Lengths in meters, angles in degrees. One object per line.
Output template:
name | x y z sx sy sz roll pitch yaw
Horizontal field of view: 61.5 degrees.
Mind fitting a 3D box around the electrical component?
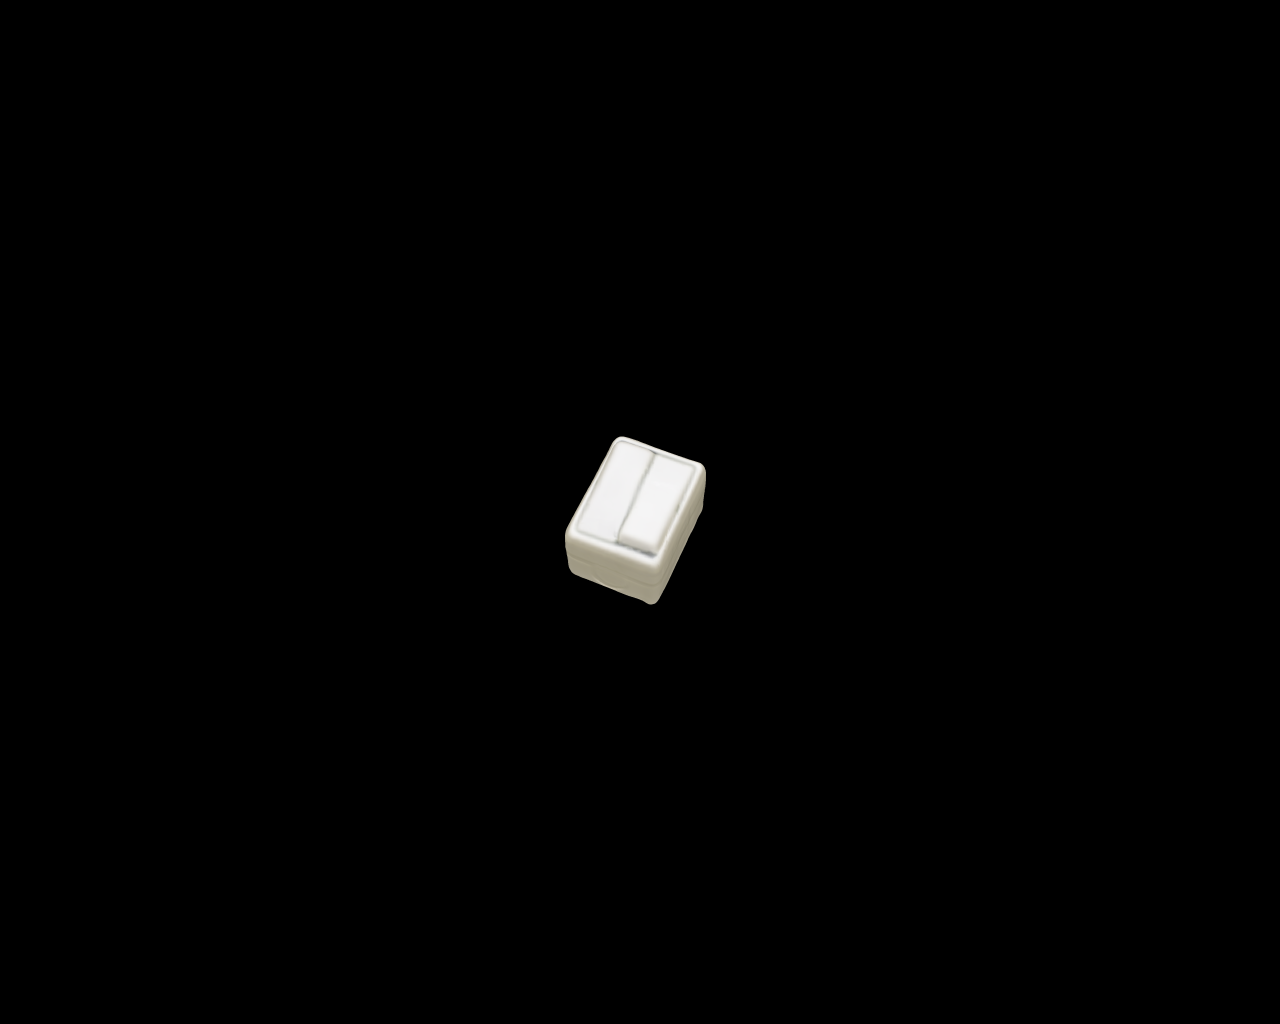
electrical component | 0.001 -0.003 0.650 0.062 0.096 0.061 21 -28 12
